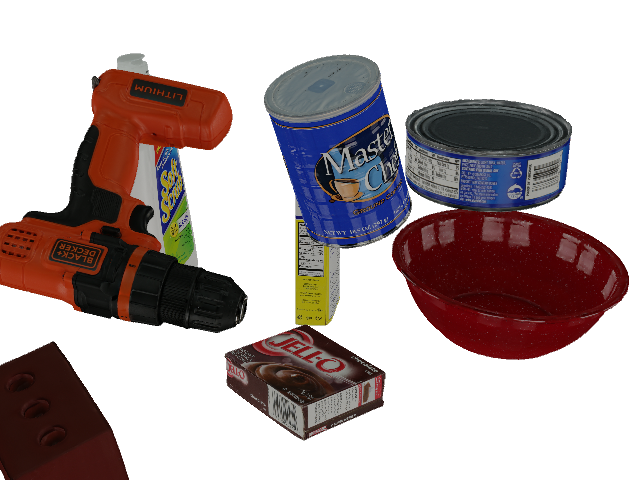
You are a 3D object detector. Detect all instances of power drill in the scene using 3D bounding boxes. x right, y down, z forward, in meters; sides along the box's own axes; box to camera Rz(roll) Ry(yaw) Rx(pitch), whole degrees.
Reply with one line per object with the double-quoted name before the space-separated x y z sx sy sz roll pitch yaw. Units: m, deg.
"power drill" -0.124 -0.029 0.768 0.184 0.187 0.057 14 -32 4

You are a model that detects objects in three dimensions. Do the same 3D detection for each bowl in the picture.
"bowl" 0.128 0.035 0.744 0.162 0.055 0.162 3 27 -2

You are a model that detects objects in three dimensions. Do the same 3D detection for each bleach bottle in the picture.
"bleach bottle" -0.185 -0.069 1.125 0.068 0.251 0.102 4 26 19

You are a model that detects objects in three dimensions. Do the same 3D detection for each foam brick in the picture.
"foam brick" -0.138 0.101 0.538 0.053 0.051 0.078 -25 42 -23

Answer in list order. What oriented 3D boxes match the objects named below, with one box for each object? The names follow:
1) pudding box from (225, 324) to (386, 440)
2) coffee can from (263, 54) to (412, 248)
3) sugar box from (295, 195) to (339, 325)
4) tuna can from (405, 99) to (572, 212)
"pudding box" -0.014 0.118 0.909 0.089 0.039 0.114 -18 31 -34
"coffee can" 0.018 -0.079 0.950 0.103 0.140 0.103 -12 35 8
"sugar box" -0.003 0.003 1.252 0.048 0.176 0.093 1 19 10
"tuna can" 0.087 -0.046 0.561 0.086 0.034 0.086 0 25 0
